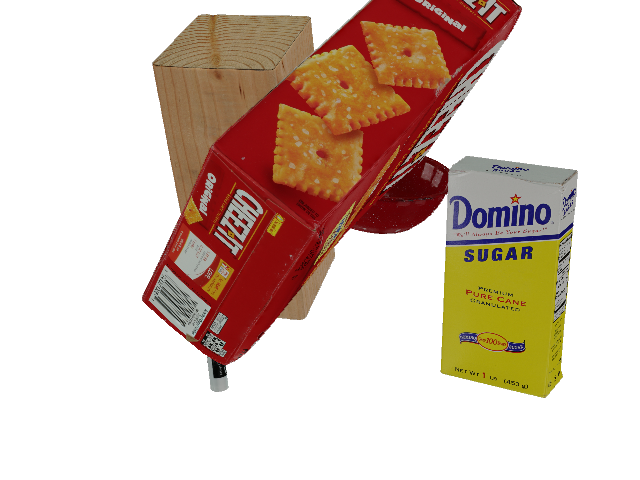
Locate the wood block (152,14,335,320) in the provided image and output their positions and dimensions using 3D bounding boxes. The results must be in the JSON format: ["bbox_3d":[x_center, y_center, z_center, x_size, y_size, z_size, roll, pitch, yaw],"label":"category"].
[{"bbox_3d":[-0.051,-0.052,0.790,0.090,0.206,0.090,5,35,17],"label":"wood block"}]

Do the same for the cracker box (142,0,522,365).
[{"bbox_3d":[0.007,-0.046,0.597,0.213,0.072,0.164,-47,-5,-36],"label":"cracker box"}]

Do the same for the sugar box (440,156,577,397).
[{"bbox_3d":[0.145,0.028,0.834,0.093,0.176,0.048,10,24,28],"label":"sugar box"}]

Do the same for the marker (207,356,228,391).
[{"bbox_3d":[-0.111,0.098,1.108,0.020,0.121,0.020,-5,15,1],"label":"marker"}]

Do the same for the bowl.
[{"bbox_3d":[0.057,-0.050,1.107,0.162,0.055,0.162,6,23,-3],"label":"bowl"}]
